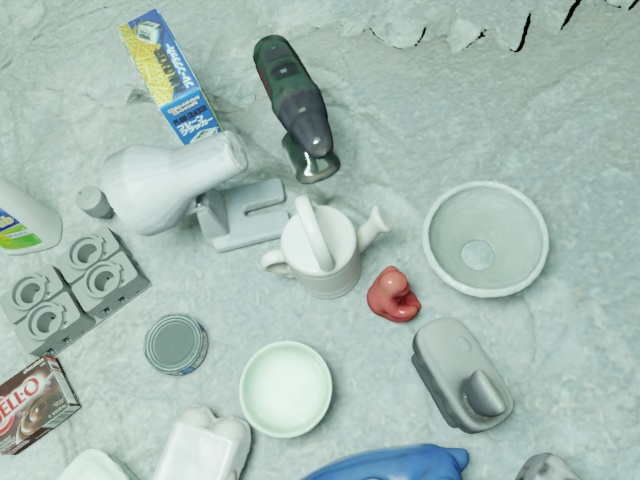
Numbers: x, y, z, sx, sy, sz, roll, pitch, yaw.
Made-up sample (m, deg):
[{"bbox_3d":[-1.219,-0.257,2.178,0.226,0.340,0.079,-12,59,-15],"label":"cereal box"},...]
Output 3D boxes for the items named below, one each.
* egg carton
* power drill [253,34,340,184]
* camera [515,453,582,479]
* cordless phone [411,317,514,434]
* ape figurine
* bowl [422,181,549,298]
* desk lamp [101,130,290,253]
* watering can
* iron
[{"bbox_3d":[-0.153,0.293,0.732,0.107,0.069,0.150,14,72,12],"label":"egg carton"},{"bbox_3d":[-0.025,-0.169,0.817,0.075,0.208,0.229,-24,68,-2],"label":"power drill"},{"bbox_3d":[0.277,0.338,0.646,0.143,0.101,0.137,37,78,18],"label":"camera"},{"bbox_3d":[0.173,0.153,0.683,0.094,0.185,0.147,-32,69,-5],"label":"cordless phone"},{"bbox_3d":[0.100,0.069,0.774,0.076,0.092,0.078,-3,69,6],"label":"ape figurine"},{"bbox_3d":[0.223,0.007,0.791,0.167,0.075,0.167,-2,69,6],"label":"bowl"},{"bbox_3d":[-0.161,-0.068,0.792,0.203,0.214,0.118,-14,68,2],"label":"desk lamp"},{"bbox_3d":[0.006,0.001,0.756,0.173,0.194,0.100,-39,69,-8],"label":"watering can"},{"bbox_3d":[0.055,0.305,0.663,0.258,0.141,0.118,-8,68,4],"label":"iron"}]
